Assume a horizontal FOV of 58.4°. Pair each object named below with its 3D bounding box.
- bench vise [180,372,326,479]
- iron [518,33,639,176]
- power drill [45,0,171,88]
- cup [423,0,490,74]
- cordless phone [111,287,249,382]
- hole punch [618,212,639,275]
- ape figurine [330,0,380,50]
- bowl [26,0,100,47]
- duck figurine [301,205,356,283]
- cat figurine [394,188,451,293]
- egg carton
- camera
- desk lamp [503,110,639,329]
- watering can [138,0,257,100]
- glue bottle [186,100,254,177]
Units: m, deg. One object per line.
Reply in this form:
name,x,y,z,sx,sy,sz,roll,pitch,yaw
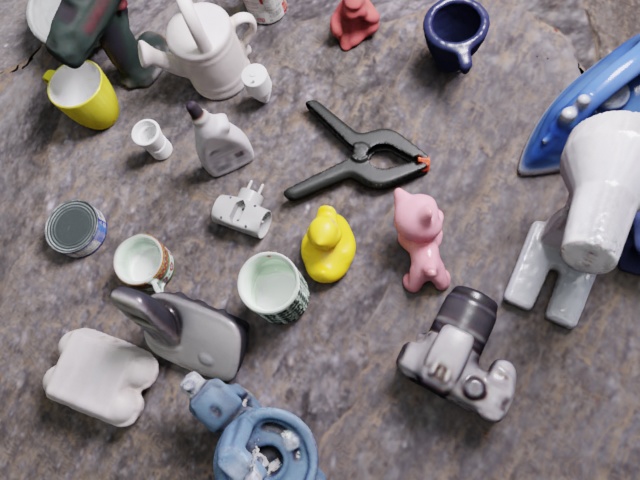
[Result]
bench vise,-0.098,0.238,0.654,0.207,0.220,0.121,21,77,15
iron,0.376,-0.189,0.756,0.258,0.141,0.118,-37,71,-4
power drill,-0.305,-0.339,0.874,0.075,0.208,0.230,28,79,16
cup,0.199,-0.279,0.837,0.091,0.095,0.118,-12,71,5
cordless phone,-0.176,0.113,0.724,0.147,0.185,0.094,15,76,13
hole punch,0.437,-0.009,0.717,0.108,0.091,0.101,10,74,12
ape figurine,0.053,-0.350,0.883,0.077,0.092,0.076,8,74,11
bowl,-0.401,-0.383,0.973,0.167,0.075,0.167,-2,72,8
duck figurine,0.007,0.003,0.783,0.077,0.086,0.104,4,73,10
cat figurine,0.133,-0.004,0.749,0.067,0.118,0.128,-10,71,6
egg carton,-0.298,0.185,0.782,0.150,0.069,0.107,15,76,13
camera,0.182,0.134,0.707,0.143,0.101,0.137,25,78,15
desk lamp,0.315,-0.018,0.674,0.117,0.214,0.203,22,77,15
watering can,-0.182,-0.296,0.849,0.173,0.194,0.100,-43,71,-6
glue bottle,-0.150,-0.148,0.808,0.078,0.173,0.037,-24,70,1
